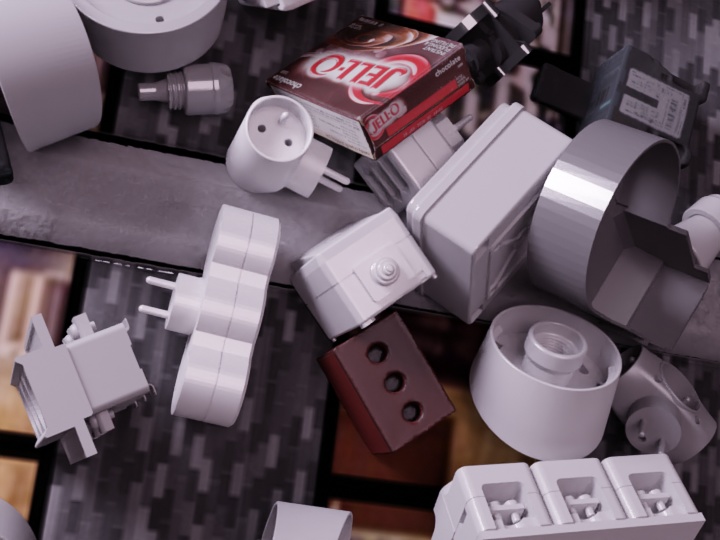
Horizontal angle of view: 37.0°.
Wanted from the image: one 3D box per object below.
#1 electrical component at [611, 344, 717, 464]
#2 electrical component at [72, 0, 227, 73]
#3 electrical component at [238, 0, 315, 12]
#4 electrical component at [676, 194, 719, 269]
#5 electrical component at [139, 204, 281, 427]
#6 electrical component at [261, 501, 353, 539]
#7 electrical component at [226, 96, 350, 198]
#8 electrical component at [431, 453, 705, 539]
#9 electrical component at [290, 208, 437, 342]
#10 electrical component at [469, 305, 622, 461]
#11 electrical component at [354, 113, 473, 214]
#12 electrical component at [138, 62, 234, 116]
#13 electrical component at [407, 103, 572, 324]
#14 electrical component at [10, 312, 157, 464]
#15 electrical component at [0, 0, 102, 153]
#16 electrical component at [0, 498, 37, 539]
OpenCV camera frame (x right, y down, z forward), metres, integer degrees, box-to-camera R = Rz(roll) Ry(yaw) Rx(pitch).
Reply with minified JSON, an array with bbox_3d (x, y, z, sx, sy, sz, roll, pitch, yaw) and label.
[{"bbox_3d":[0.205,0.101,0.745,0.077,0.044,0.079,45,28,-4],"label":"electrical component"},{"bbox_3d":[-0.138,-0.179,0.700,0.108,0.060,0.108,3,64,-6],"label":"electrical component"},{"bbox_3d":[-0.059,-0.212,0.721,0.061,0.096,0.061,-28,117,-19],"label":"electrical component"},{"bbox_3d":[0.253,-0.024,0.796,0.055,0.045,0.045,-37,91,-20],"label":"electrical component"},{"bbox_3d":[-0.101,0.024,0.681,0.074,0.052,0.138,15,76,-13],"label":"electrical component"},{"bbox_3d":[-0.037,0.189,0.646,0.064,0.099,0.099,16,75,-6],"label":"electrical component"},{"bbox_3d":[-0.044,-0.072,0.703,0.079,0.077,0.043,27,73,-10],"label":"electrical component"},{"bbox_3d":[0.129,0.168,0.695,0.150,0.089,0.061,-1,41,-16],"label":"electrical component"},{"bbox_3d":[0.000,0.000,0.691,0.062,0.096,0.061,-34,90,-19],"label":"electrical component"},{"bbox_3d":[0.125,0.071,0.722,0.099,0.064,0.099,9,34,-6],"label":"electrical component"},{"bbox_3d":[0.046,-0.082,0.737,0.077,0.066,0.047,-37,91,-19],"label":"electrical component"},{"bbox_3d":[-0.116,-0.119,0.714,0.061,0.035,0.035,-5,81,-15],"label":"electrical component"},{"bbox_3d":[0.085,-0.036,0.712,0.056,0.108,0.108,36,70,20],"label":"electrical component"},{"bbox_3d":[-0.162,0.067,0.618,0.063,0.121,0.078,-22,86,-22],"label":"electrical component"},{"bbox_3d":[-0.199,-0.125,0.657,0.064,0.099,0.099,-20,86,-25],"label":"electrical component"},{"bbox_3d":[-0.233,0.182,0.618,0.099,0.064,0.099,-1,94,-19],"label":"electrical component"}]
